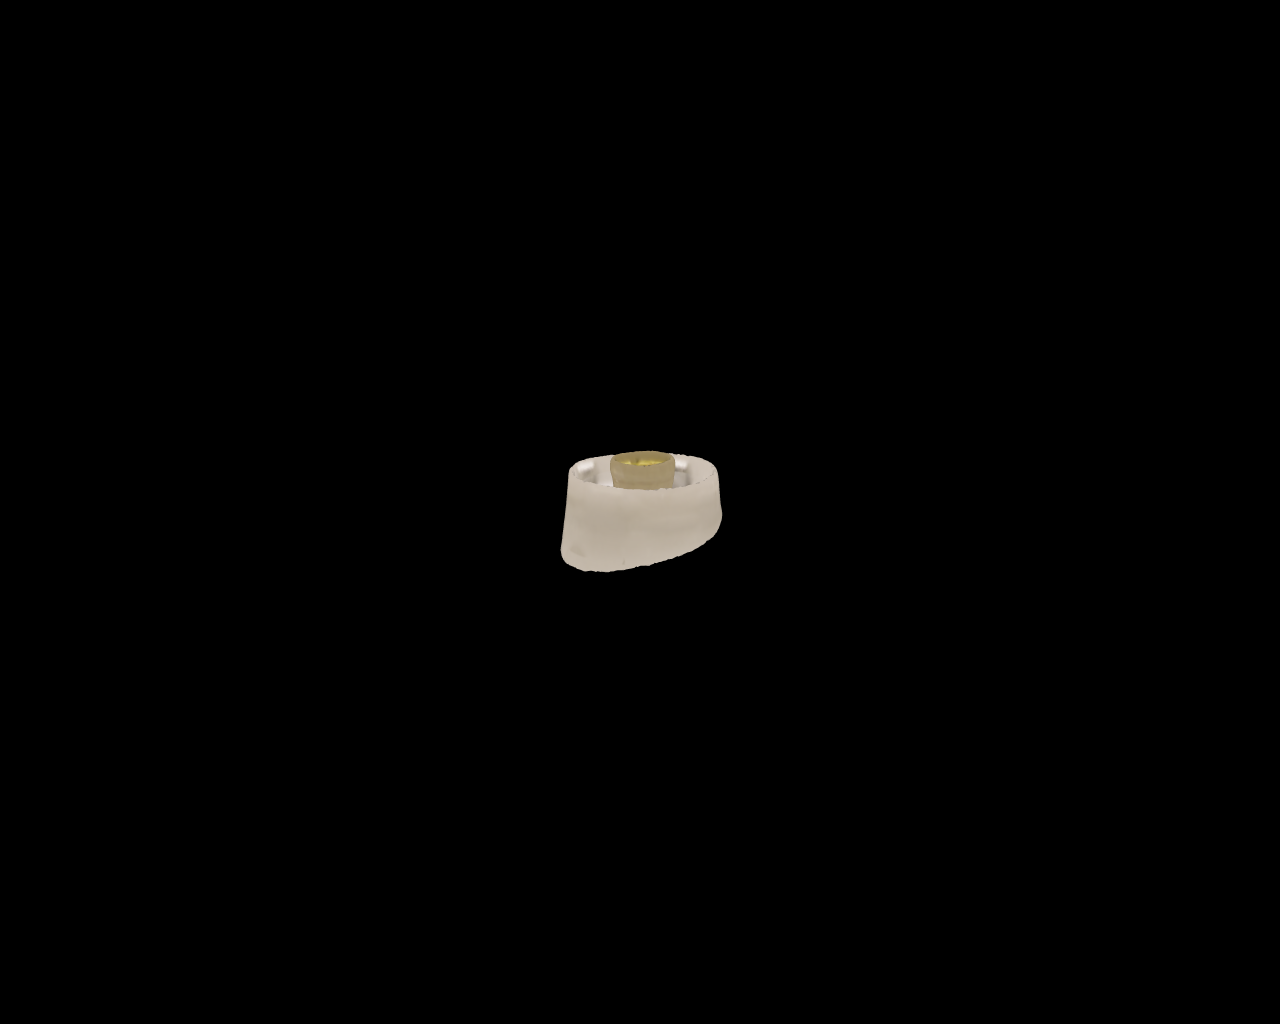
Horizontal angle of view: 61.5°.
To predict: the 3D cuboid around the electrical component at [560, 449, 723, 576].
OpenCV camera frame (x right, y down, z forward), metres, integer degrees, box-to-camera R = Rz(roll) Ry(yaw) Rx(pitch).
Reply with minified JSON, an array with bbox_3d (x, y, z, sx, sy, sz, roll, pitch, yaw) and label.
[{"bbox_3d":[0.001,-0.003,0.650,0.099,0.064,0.099,0,17,0],"label":"electrical component"}]
